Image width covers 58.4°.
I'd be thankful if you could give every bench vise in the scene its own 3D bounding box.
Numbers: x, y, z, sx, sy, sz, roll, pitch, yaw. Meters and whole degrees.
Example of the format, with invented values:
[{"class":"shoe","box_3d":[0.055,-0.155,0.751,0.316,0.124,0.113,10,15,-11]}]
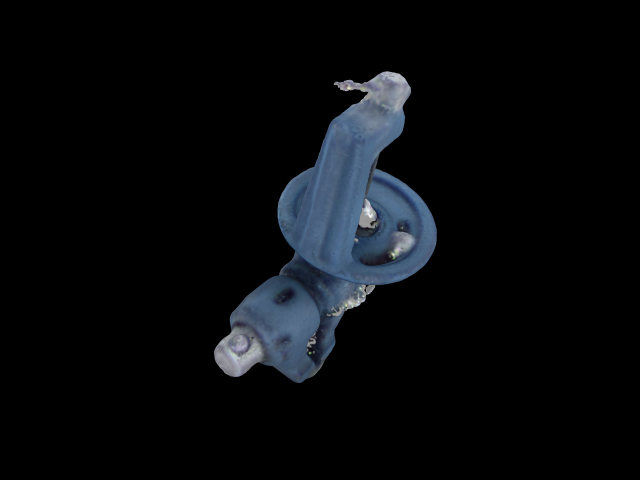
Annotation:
[{"class":"bench vise","box_3d":[0.015,0.005,0.398,0.121,0.220,0.207,19,62,11]}]
